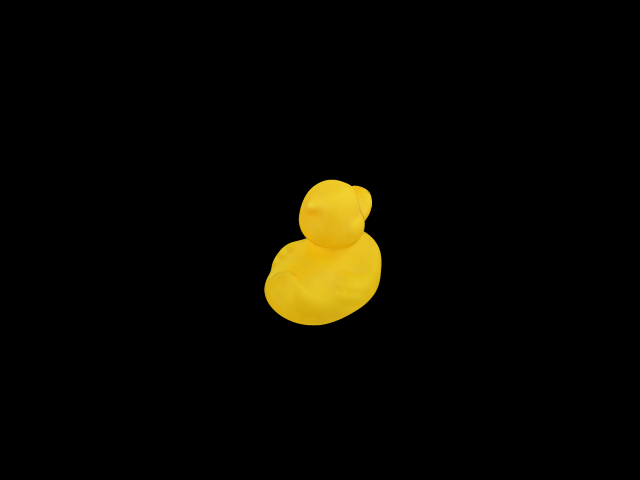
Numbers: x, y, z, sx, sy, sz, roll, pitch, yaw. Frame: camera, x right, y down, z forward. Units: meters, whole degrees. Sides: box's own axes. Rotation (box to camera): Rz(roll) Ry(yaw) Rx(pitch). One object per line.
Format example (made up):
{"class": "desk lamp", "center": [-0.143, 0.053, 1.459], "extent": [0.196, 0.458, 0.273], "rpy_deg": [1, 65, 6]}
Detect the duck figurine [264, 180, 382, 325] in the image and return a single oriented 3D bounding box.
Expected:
{"class": "duck figurine", "center": [0.004, 0.001, 0.400], "extent": [0.077, 0.086, 0.105], "rpy_deg": [25, 45, 28]}
